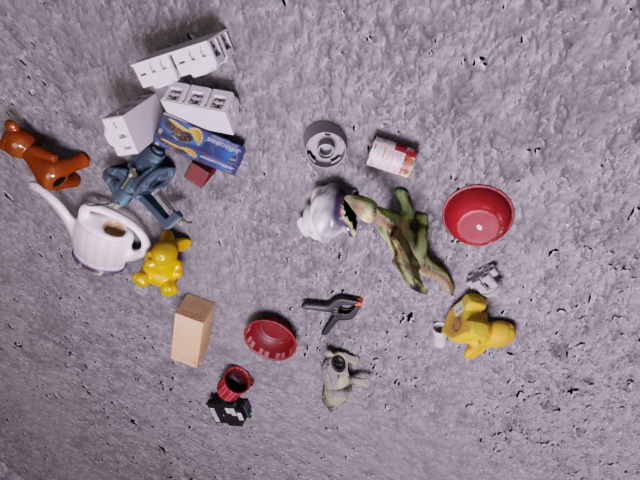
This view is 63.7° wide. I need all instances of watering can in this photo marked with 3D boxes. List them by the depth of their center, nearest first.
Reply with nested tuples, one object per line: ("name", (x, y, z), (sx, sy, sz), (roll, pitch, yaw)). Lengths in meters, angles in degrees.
("watering can", (-0.637, -0.023, 1.418), (0.347, 0.106, 0.219), (25, 126, -5))

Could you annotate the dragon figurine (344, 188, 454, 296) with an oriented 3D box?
("dragon figurine", (0.198, 0.036, 1.150), (0.121, 0.248, 0.407), (-34, 107, 26))

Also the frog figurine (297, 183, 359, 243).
("frog figurine", (0.004, -0.061, 1.217), (0.159, 0.123, 0.138), (-7, 88, 29))
